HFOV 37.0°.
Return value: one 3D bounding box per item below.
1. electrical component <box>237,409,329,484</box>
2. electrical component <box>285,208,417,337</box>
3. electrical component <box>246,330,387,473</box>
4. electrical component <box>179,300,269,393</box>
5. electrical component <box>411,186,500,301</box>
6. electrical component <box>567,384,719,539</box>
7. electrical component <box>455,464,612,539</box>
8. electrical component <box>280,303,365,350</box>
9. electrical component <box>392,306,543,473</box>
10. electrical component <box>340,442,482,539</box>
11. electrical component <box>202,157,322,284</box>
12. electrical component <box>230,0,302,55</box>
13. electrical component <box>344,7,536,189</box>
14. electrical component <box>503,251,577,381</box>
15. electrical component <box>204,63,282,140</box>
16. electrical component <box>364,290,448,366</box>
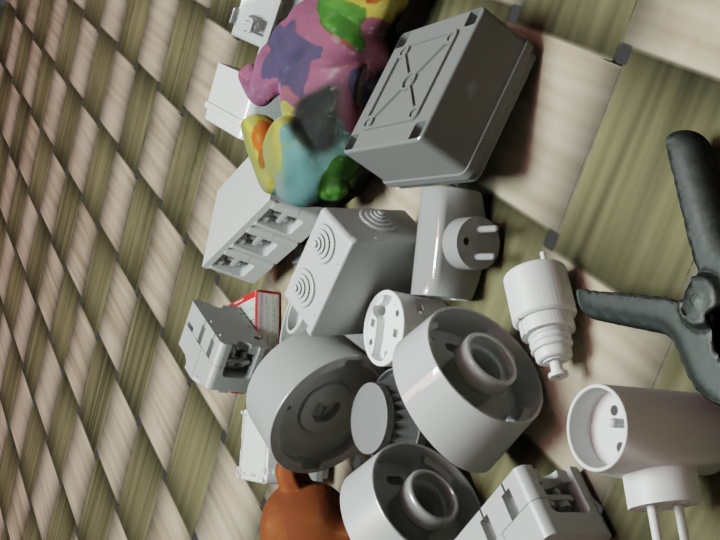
[{"bbox_3d":[-0.067,0.153,0.936,0.096,0.061,0.061,162,113,-67],"label":"electrical component"},{"bbox_3d":[0.000,0.000,0.812,0.048,0.100,0.099,49,126,38],"label":"electrical component"},{"bbox_3d":[-0.036,0.095,0.832,0.060,0.108,0.108,43,120,44],"label":"electrical component"},{"bbox_3d":[-0.130,0.075,1.007,0.089,0.050,0.055,45,119,53],"label":"electrical component"},{"bbox_3d":[0.070,-0.018,0.747,0.079,0.043,0.077,0,83,59],"label":"electrical component"},{"bbox_3d":[0.150,0.099,0.542,0.043,0.077,0.079,-35,54,52],"label":"electrical component"},{"bbox_3d":[0.101,0.166,0.640,0.089,0.050,0.055,-59,36,35],"label":"electrical component"},{"bbox_3d":[-0.025,0.045,0.904,0.099,0.064,0.099,-51,28,41],"label":"electrical component"},{"bbox_3d":[0.066,0.074,0.682,0.064,0.099,0.099,-49,42,34],"label":"electrical component"},{"bbox_3d":[0.033,0.167,0.717,0.064,0.099,0.099,-51,41,34],"label":"electrical component"},{"bbox_3d":[-0.082,-0.059,0.995,0.150,0.062,0.089,-37,39,51],"label":"electrical component"},{"bbox_3d":[-0.075,-0.272,1.033,0.121,0.063,0.078,-68,-8,23],"label":"electrical component"},{"bbox_3d":[0.054,-0.117,0.752,0.109,0.056,0.108,2,63,61],"label":"electrical component"},{"bbox_3d":[0.114,0.030,0.661,0.040,0.040,0.078,-43,47,48],"label":"electrical component"},{"bbox_3d":[-0.095,-0.156,1.038,0.113,0.078,0.057,35,110,58],"label":"electrical component"},{"bbox_3d":[0.037,0.044,0.787,0.055,0.047,0.055,-22,64,57],"label":"electrical component"}]
